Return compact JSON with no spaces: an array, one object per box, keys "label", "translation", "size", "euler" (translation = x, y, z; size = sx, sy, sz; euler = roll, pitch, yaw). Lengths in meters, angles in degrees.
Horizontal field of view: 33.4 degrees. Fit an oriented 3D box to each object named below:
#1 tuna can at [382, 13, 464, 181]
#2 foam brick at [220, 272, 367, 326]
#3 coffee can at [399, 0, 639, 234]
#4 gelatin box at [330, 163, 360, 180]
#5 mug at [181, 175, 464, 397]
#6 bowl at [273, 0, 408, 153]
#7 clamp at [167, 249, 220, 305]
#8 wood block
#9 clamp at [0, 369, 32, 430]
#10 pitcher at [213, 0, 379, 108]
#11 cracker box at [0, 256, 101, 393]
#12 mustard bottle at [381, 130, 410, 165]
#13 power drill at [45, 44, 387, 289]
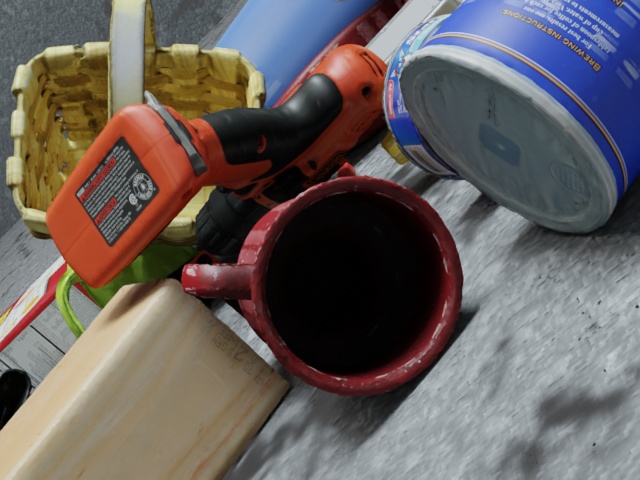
[{"label":"tuna can","translation":[0.077,-0.073,0.536],"size":[0.086,0.086,0.034],"euler":[-49,18,-11]},{"label":"foam brick","translation":[-0.014,0.027,0.566],"size":[0.051,0.053,0.078],"euler":[-50,8,-10]},{"label":"coffee can","translation":[0.115,-0.088,0.444],"size":[0.140,0.102,0.103],"euler":[-50,16,-13]},{"label":"gelatin box","translation":[-0.004,0.001,0.666],"size":[0.089,0.030,0.073],"euler":[-42,17,16]},{"label":"mug","translation":[-0.004,0.019,0.483],"size":[0.082,0.117,0.093],"euler":[-178,87,-76]},{"label":"bowl","translation":[0.028,-0.118,0.827],"size":[0.162,0.055,0.162],"euler":[-42,16,15]},{"label":"clamp","translation":[-0.143,0.075,0.814],"size":[0.171,0.039,0.120],"euler":[-45,25,-20]},{"label":"wood block","translation":[-0.122,0.127,0.548],"size":[0.206,0.090,0.091],"euler":[-52,18,-21]},{"label":"clamp","translation":[-0.223,0.200,0.660],"size":[0.210,0.036,0.165],"euler":[-60,29,5]},{"label":"pitcher","translation":[-0.010,-0.187,0.986],"size":[0.145,0.149,0.242],"euler":[2,50,51]},{"label":"cracker box","translation":[-0.257,0.075,1.053],"size":[0.214,0.072,0.164],"euler":[-43,15,15]},{"label":"mustard bottle","translation":[0.109,-0.116,0.612],"size":[0.192,0.058,0.096],"euler":[-44,21,5]},{"label":"power drill","translation":[-0.061,-0.033,0.608],"size":[0.187,0.057,0.185],"euler":[-25,-17,-52]}]
